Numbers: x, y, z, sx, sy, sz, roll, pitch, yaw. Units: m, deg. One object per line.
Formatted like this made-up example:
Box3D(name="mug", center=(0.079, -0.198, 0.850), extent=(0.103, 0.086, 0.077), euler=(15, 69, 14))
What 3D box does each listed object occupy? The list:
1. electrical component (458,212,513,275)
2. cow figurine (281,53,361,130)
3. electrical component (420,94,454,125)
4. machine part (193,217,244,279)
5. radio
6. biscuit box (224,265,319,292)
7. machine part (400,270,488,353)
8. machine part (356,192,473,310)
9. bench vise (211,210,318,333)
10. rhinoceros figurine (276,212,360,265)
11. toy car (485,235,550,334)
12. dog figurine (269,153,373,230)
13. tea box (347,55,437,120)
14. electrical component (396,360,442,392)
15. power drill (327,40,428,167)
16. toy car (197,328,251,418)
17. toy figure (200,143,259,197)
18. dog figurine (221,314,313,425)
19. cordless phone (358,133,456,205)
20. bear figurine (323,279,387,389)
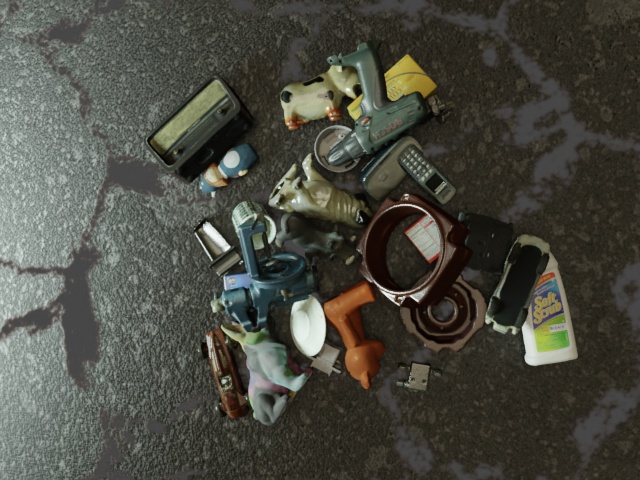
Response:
Box3D(name="electrical component", center=(0.321, 0.005, 1.106), extent=(0.134, 0.058, 0.114), euler=(11, 90, -13))
Box3D(name="cow figurine", center=(0.009, -0.322, 1.164), extent=(0.195, 0.085, 0.127), euler=(-13, 93, 9))
Box3D(name="electrical component", center=(0.237, -0.268, 1.119), extent=(0.078, 0.102, 0.045), euler=(-35, 78, 11))
Box3D(name="machine part", center=(-0.237, 0.014, 1.214), extent=(0.084, 0.039, 0.139), euler=(-35, 86, 11))
Box3D(name="radio", center=(-0.265, -0.241, 1.186), extent=(0.229, 0.073, 0.131), euler=(-42, 64, 7))
Box3D(name="biscuit box", center=(-0.107, 0.095, 1.181), extent=(0.203, 0.063, 0.059), euler=(-8, 87, 7))
Box3D(name="machine part", center=(0.259, 0.147, 1.133), extent=(0.179, 0.056, 0.179), euler=(0, 89, 9))
Box3D(name="machine part", center=(0.183, 0.021, 1.079), extent=(0.202, 0.087, 0.201), euler=(42, 108, 35))
Box3D(name="bench vise", center=(-0.123, 0.058, 1.075), extent=(0.224, 0.129, 0.240), euler=(-9, 114, 0))
Box3D(name="rhinoceros figurine", center=(-0.002, -0.003, 1.139), extent=(0.190, 0.112, 0.073), euler=(27, 50, -22))
Box3D(name="toy car", center=(0.393, 0.089, 1.066), extent=(0.074, 0.056, 0.201), euler=(21, 93, 14))
Box3D(name="dog figurine", center=(0.001, -0.071, 1.163), extent=(0.190, 0.172, 0.121), euler=(38, 64, -20))
Box3D(name="tea box", center=(0.154, -0.297, 1.148), extent=(0.169, 0.068, 0.098), euler=(-42, 84, 5))
Box3D(name="electrical component", center=(0.213, 0.294, 1.153), extent=(0.094, 0.021, 0.063), euler=(7, 90, 7))
Box3D(name="power drill", center=(0.084, -0.276, 1.075), extent=(0.232, 0.086, 0.207), euler=(-19, 90, 23))
Box3D(name="toy car", center=(-0.210, 0.299, 1.198), extent=(0.089, 0.053, 0.202), euler=(-18, 88, 12))
Box3D(name="toy figure", center=(-0.211, -0.159, 1.205), extent=(0.154, 0.057, 0.064), euler=(-34, 46, 8))
Box3D(name="dog figurine", center=(-0.133, 0.265, 1.164), extent=(0.219, 0.108, 0.191), euler=(38, 97, 11))
Box3D(name="cordless phone", center=(0.185, -0.122, 1.141), extent=(0.184, 0.089, 0.146), euler=(42, 95, -9))
Box3D(name="bear figurine", center=(0.091, 0.197, 1.125), extent=(0.132, 0.120, 0.196), euler=(-30, 87, 3))
